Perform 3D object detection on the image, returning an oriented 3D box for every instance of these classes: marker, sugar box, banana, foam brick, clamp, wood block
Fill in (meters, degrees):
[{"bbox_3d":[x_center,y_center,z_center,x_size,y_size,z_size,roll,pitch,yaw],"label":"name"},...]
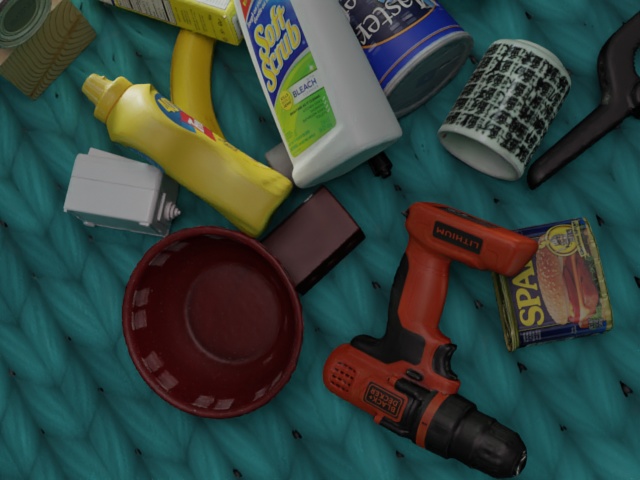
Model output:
[{"bbox_3d":[0.030,-0.107,0.952,0.020,0.020,0.121,-30,76,1],"label":"marker"},{"bbox_3d":[-0.130,-0.244,0.967,0.176,0.048,0.093,21,64,23],"label":"sugar box"},{"bbox_3d":[-0.102,-0.131,0.969,0.069,0.037,0.198,-11,78,-17],"label":"banana"},{"bbox_3d":[-0.006,0.001,0.919,0.078,0.053,0.051,-43,76,-1],"label":"foam brick"},{"bbox_3d":[0.267,-0.115,0.910,0.164,0.036,0.210,9,79,0],"label":"clamp"},{"bbox_3d":[-0.319,-0.239,0.991,0.206,0.090,0.091,42,87,13],"label":"wood block"}]

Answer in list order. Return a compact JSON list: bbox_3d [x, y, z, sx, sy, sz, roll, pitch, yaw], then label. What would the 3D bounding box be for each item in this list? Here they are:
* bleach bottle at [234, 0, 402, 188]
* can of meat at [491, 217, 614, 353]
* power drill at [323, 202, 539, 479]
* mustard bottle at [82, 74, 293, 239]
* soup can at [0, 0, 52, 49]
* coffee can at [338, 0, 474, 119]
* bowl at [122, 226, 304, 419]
[{"bbox_3d":[-0.026,-0.176,0.883,0.067,0.103,0.251,-22,85,-42],"label":"bleach bottle"},{"bbox_3d":[0.189,0.036,0.884,0.084,0.057,0.102,-10,78,3],"label":"can of meat"},{"bbox_3d":[0.104,0.076,0.847,0.185,0.057,0.188,25,100,26],"label":"power drill"},{"bbox_3d":[-0.115,-0.077,0.888,0.191,0.096,0.058,34,97,-1],"label":"mustard bottle"},{"bbox_3d":[-0.286,-0.218,0.901,0.102,0.068,0.068,40,86,12],"label":"soup can"},{"bbox_3d":[0.049,-0.189,0.923,0.103,0.103,0.140,-38,76,-1],"label":"coffee can"},{"bbox_3d":[-0.083,0.066,0.901,0.162,0.055,0.162,2,96,16],"label":"bowl"}]
